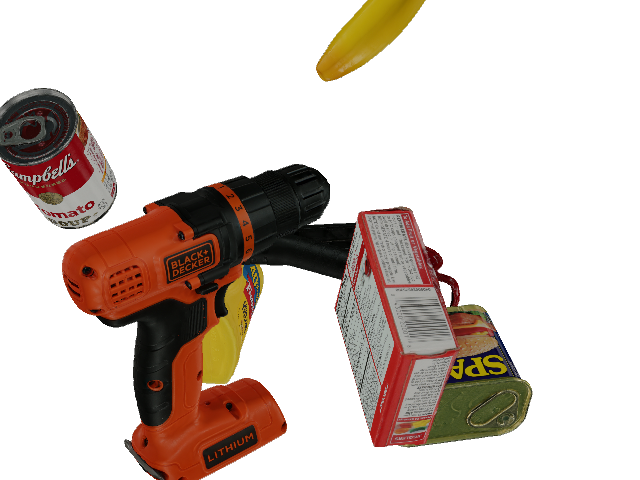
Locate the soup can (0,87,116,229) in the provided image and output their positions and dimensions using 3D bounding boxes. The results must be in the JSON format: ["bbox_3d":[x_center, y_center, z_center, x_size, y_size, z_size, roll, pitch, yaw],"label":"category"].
[{"bbox_3d":[-0.205,-0.061,0.830,0.068,0.068,0.102,0,-28,9],"label":"soup can"}]

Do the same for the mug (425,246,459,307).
[{"bbox_3d":[0.101,0.057,1.215,0.117,0.081,0.093,10,24,15],"label":"mug"}]

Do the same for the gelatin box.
[{"bbox_3d":[0.034,0.040,0.503,0.030,0.089,0.073,-3,-43,-13],"label":"gelatin box"}]

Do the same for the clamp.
[{"bbox_3d":[-0.036,0.005,0.949,0.210,0.036,0.164,3,12,-2],"label":"clamp"}]

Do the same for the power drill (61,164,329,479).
[{"bbox_3d":[-0.067,0.053,0.689,0.184,0.188,0.057,-22,33,-29],"label":"power drill"}]

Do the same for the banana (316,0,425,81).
[{"bbox_3d":[0.057,-0.198,0.835,0.070,0.197,0.037,-11,-46,42],"label":"banana"}]

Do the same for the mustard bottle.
[{"bbox_3d":[-0.099,0.065,1.158,0.058,0.096,0.191,1,29,8],"label":"mustard bottle"}]

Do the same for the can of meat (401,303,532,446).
[{"bbox_3d":[0.089,0.095,0.774,0.102,0.057,0.084,-5,39,-12],"label":"can of meat"}]
